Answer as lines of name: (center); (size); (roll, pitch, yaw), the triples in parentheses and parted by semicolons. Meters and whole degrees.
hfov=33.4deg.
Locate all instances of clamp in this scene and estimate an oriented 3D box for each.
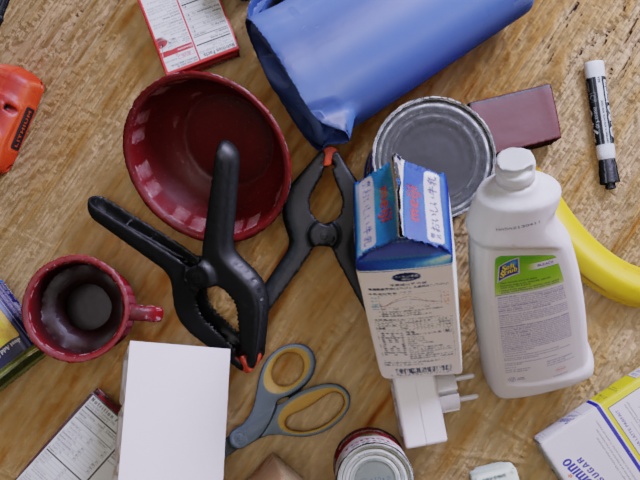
clamp: (-0.006, 0.001, 0.981); (0.120, 0.039, 0.171); (-5, 90, -5)
clamp: (-0.113, 0.025, 0.961); (0.165, 0.036, 0.210); (-12, 107, 27)

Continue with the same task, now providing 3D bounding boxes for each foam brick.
foam brick: (0.175, -0.106, 0.981); (0.078, 0.053, 0.051); (-14, 86, 0)

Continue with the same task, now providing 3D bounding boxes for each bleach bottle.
bleach bottle: (0.175, 0.026, 0.888); (0.102, 0.251, 0.068); (-15, 43, -2)

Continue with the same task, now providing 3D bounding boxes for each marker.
marker: (0.264, -0.107, 0.998); (0.020, 0.020, 0.121); (-7, 86, -1)

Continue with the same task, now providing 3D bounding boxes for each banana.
banana: (0.255, 0.008, 0.985); (0.198, 0.037, 0.069); (33, 68, 0)

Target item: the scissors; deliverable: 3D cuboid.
scissors: (-0.073, 0.161, 0.983); (0.201, 0.016, 0.096); (-18, 86, -1)

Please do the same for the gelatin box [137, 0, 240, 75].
gelatin box: (-0.123, -0.202, 0.997); (0.073, 0.030, 0.089); (-21, 87, -3)

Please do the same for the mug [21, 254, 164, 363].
mug: (-0.198, 0.062, 0.955); (0.117, 0.081, 0.093); (2, 86, 0)

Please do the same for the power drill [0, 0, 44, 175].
power drill: (-0.295, -0.131, 0.914); (0.057, 0.187, 0.184); (25, 88, 3)

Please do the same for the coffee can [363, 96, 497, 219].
coffee can: (0.092, -0.062, 0.934); (0.103, 0.140, 0.103); (0, 87, 0)

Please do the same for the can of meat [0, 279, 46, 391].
can of meat: (-0.307, 0.094, 0.966); (0.102, 0.057, 0.084); (-38, 85, -3)

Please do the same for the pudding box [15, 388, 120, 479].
pudding box: (-0.208, 0.205, 0.969); (0.090, 0.039, 0.113); (42, 85, 1)

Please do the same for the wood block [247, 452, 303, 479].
wood block: (-0.076, 0.300, 0.932); (0.090, 0.091, 0.206); (44, 87, -7)

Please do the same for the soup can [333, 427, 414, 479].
soup can: (0.046, 0.205, 0.937); (0.068, 0.102, 0.068); (0, 87, 0)

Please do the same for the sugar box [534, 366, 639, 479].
sugar box: (0.292, 0.172, 0.969); (0.176, 0.048, 0.093); (-33, 88, 2)

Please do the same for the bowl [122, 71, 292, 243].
bowl: (-0.093, -0.080, 0.956); (0.162, 0.055, 0.162); (9, 118, 17)

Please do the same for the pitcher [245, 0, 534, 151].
pitcher: (0.059, -0.202, 0.956); (0.242, 0.145, 0.149); (-31, 102, -6)
